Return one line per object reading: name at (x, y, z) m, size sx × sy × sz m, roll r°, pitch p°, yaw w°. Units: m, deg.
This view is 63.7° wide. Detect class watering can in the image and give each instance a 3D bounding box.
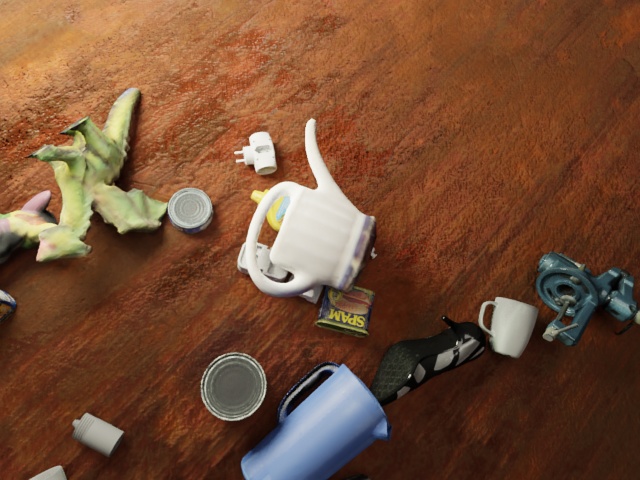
watering can at (0.003, -0.048, 0.950) m, size 0.224 × 0.352 × 0.102 m, roll 23°, pitch -17°, yaw -2°

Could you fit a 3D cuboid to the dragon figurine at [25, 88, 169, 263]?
dragon figurine at (-0.384, -0.116, 0.959) m, size 0.121 × 0.240 × 0.419 m, roll -20°, pitch 26°, yaw 36°
